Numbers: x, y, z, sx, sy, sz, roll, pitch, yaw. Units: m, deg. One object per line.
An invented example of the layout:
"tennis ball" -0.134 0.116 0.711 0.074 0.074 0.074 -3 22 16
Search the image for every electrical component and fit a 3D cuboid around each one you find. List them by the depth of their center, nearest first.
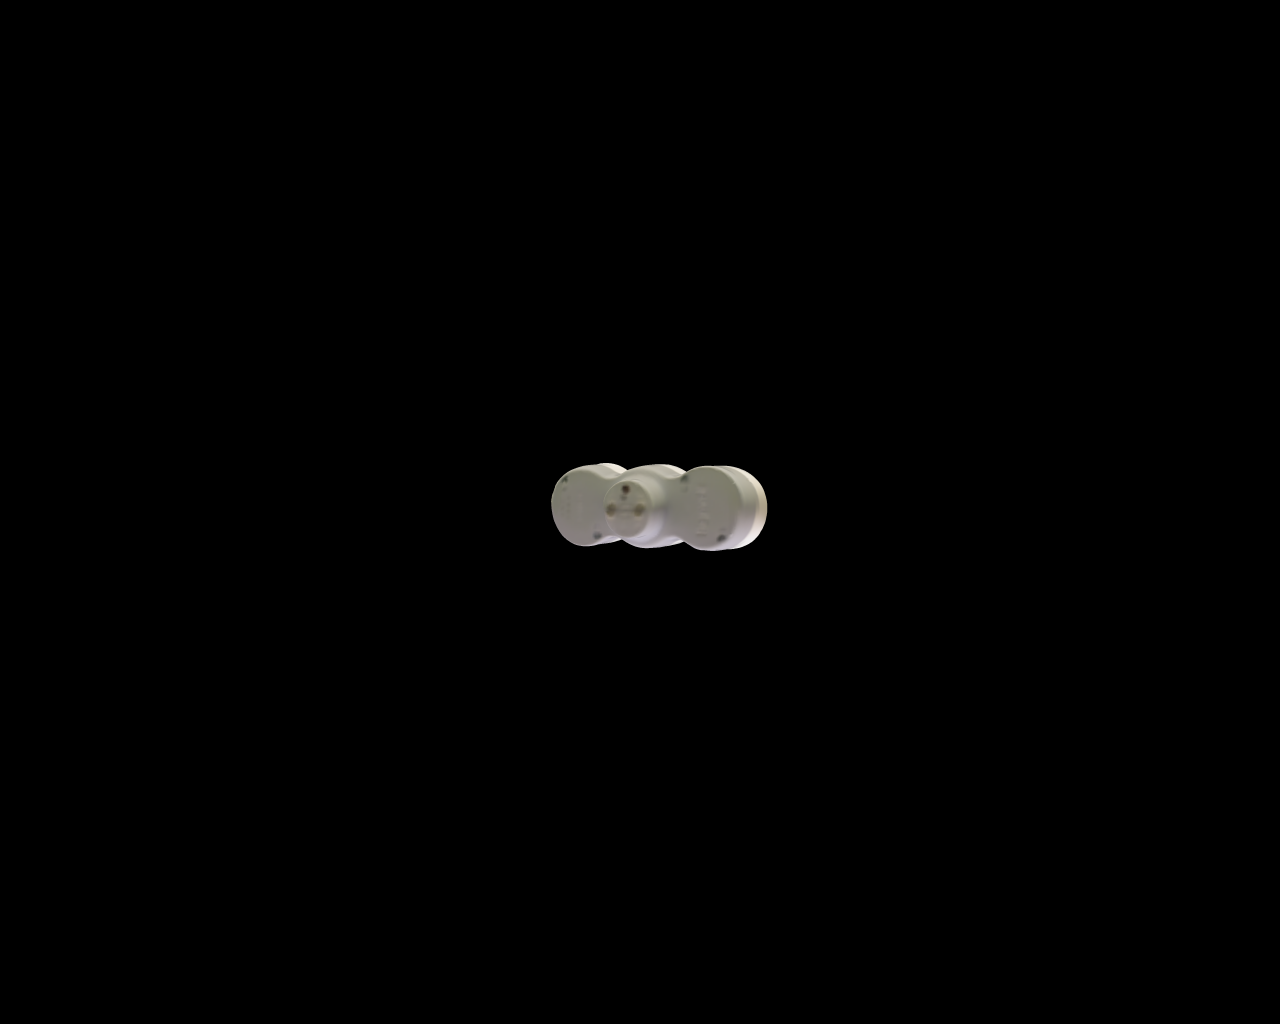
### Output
"electrical component" 0.001 -0.003 0.650 0.138 0.052 0.074 2 4 31
